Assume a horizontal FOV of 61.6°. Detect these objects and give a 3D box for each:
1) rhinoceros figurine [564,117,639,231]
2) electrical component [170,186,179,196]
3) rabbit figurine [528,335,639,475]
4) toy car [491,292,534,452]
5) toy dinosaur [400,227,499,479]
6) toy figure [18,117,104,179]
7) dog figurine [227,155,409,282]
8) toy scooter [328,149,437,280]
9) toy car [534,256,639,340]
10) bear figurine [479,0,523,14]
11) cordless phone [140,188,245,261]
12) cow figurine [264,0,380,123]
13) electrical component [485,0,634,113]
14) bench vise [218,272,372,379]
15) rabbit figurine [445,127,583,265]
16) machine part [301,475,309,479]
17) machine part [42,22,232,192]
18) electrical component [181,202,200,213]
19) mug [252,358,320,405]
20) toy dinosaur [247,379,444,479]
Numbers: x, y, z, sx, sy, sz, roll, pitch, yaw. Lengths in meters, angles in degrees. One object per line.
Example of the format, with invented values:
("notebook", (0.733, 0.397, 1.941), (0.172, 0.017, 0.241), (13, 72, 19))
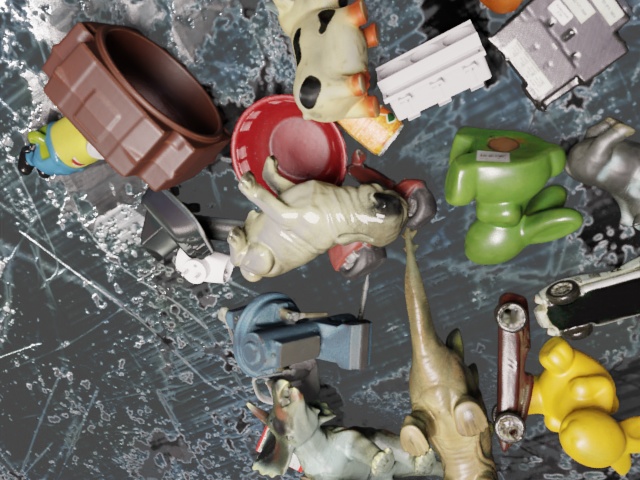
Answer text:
("rhinoceros figurine", (0.384, -0.065, 0.629), (0.190, 0.073, 0.112), (30, 112, 3))
("electrical component", (-0.236, -0.110, 0.788), (0.078, 0.045, 0.102), (-39, 100, -6))
("rabbit figurine", (0.341, 0.233, 0.693), (0.162, 0.173, 0.122), (36, 109, 4))
("toy car", (0.252, 0.170, 0.702), (0.053, 0.089, 0.202), (1, 83, 13))
("toy dinosaur", (0.168, 0.215, 0.713), (0.105, 0.198, 0.470), (-11, 100, 16))
("toy figure", (-0.361, -0.145, 0.786), (0.180, 0.082, 0.089), (-12, 108, 20))
("dog figurine", (-0.002, -0.002, 0.655), (0.191, 0.121, 0.172), (20, 128, 9))
("toy scooter", (0.060, -0.040, 0.717), (0.184, 0.075, 0.135), (-46, 70, 36))
("toy car", (0.379, 0.070, 0.689), (0.202, 0.056, 0.073), (-21, 109, 21))
("bear figurine", (0.156, -0.335, 0.571), (0.196, 0.120, 0.132), (38, 110, 5))
("cordless phone", (-0.140, -0.017, 0.733), (0.184, 0.146, 0.088), (4, 77, -4))
("cow figurine", (0.002, -0.230, 0.635), (0.127, 0.085, 0.195), (-7, 73, 20))
("electrical component", (0.275, -0.229, 0.608), (0.134, 0.058, 0.115), (-36, 99, 22))
("bench vise", (-0.049, 0.125, 0.772), (0.241, 0.223, 0.128), (8, 109, 44))
("rabbit figurine", (0.233, -0.046, 0.672), (0.159, 0.121, 0.170), (0, 127, 7))
("machine part", (0.084, 0.424, 0.875), (0.243, 0.079, 0.079), (13, 112, 11))
("machine part", (-0.217, -0.170, 0.674), (0.087, 0.201, 0.201), (-40, 96, 19))
("electrical component", (-0.226, -0.031, 0.822), (0.094, 0.021, 0.063), (0, 108, 12))
("mug", (-0.048, 0.239, 0.842), (0.110, 0.081, 0.107), (-10, 115, 8))
("toy dinosaur", (0.054, 0.318, 0.790), (0.192, 0.404, 0.131), (20, 79, 48))
